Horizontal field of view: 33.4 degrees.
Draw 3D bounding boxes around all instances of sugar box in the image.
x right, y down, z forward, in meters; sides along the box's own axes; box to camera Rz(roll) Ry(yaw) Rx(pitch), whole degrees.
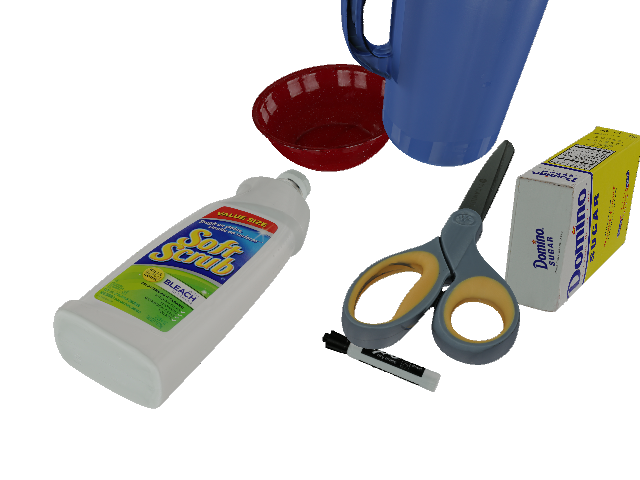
[{"bbox_3d":[0.188,-0.020,0.781,0.048,0.093,0.176,13,23,25],"label":"sugar box"}]

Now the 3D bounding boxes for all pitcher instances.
[{"bbox_3d":[0.107,-0.176,0.886,0.149,0.144,0.243,29,-35,17],"label":"pitcher"}]

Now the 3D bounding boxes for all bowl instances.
[{"bbox_3d":[0.011,-0.120,1.113,0.162,0.055,0.162,-4,40,3],"label":"bowl"}]

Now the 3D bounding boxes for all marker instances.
[{"bbox_3d":[0.058,0.117,1.044,0.121,0.020,0.020,21,5,14],"label":"marker"}]

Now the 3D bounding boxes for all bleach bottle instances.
[{"bbox_3d":[-0.091,0.018,0.846,0.103,0.068,0.250,26,47,17],"label":"bleach bottle"}]

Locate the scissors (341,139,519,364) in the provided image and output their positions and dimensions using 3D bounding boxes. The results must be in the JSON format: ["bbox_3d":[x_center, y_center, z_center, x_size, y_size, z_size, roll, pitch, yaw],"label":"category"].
[{"bbox_3d":[0.090,0.004,0.575,0.096,0.016,0.201,26,45,30],"label":"scissors"}]
